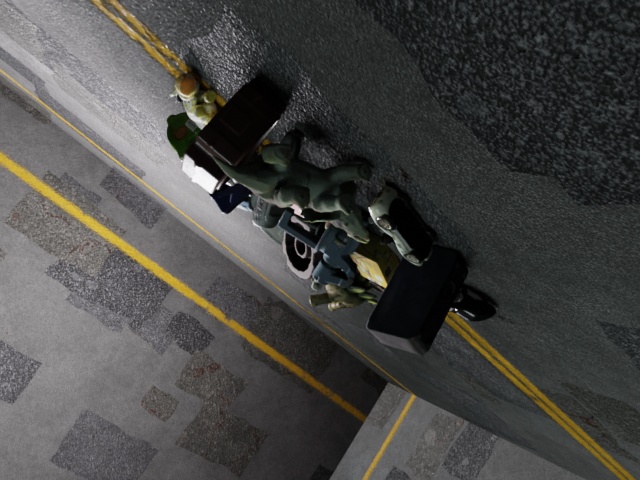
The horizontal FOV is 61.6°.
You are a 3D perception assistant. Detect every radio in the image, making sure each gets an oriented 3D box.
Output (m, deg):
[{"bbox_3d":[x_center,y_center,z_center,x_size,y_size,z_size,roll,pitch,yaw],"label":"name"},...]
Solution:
[{"bbox_3d":[0.208,0.119,1.131,0.131,0.229,0.073,12,154,46],"label":"radio"}]

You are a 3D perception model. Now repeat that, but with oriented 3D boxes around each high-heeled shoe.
[{"bbox_3d":[0.310,0.127,1.309,0.145,0.086,0.249,8,-165,-20],"label":"high-heeled shoe"}]

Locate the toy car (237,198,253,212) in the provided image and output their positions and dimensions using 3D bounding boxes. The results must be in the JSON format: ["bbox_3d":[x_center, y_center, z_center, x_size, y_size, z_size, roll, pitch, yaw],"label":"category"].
[{"bbox_3d":[-0.190,-0.130,1.492,0.162,0.109,0.103,21,174,19],"label":"toy car"}]

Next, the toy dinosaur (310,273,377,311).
[{"bbox_3d":[0.071,0.141,1.607,0.199,0.105,0.471,-10,163,21],"label":"toy dinosaur"}]

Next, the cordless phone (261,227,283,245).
[{"bbox_3d":[-0.077,-0.055,1.537,0.184,0.089,0.146,-4,143,38],"label":"cordless phone"}]

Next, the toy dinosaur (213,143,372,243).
[{"bbox_3d":[-0.049,-0.103,1.004,0.404,0.131,0.192,16,167,-35],"label":"toy dinosaur"}]

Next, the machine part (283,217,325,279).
[{"bbox_3d":[-0.037,0.014,1.425,0.056,0.179,0.179,-9,-169,-32],"label":"machine part"}]

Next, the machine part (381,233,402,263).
[{"bbox_3d":[0.194,0.028,1.254,0.138,0.039,0.084,41,170,-30],"label":"machine part"}]

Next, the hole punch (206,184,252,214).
[{"bbox_3d":[-0.247,-0.149,1.407,0.142,0.116,0.092,52,-178,38],"label":"hole punch"}]

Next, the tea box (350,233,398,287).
[{"bbox_3d":[0.141,0.050,1.375,0.098,0.068,0.169,27,163,28],"label":"tea box"}]

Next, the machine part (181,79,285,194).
[{"bbox_3d":[-0.163,-0.189,1.012,0.087,0.201,0.201,41,165,-10],"label":"machine part"}]

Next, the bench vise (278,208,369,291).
[{"bbox_3d":[-0.005,0.000,1.267,0.241,0.223,0.129,31,-150,0],"label":"bench vise"}]

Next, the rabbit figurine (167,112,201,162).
[{"bbox_3d":[-0.310,-0.243,1.361,0.159,0.121,0.170,32,-179,26],"label":"rabbit figurine"}]

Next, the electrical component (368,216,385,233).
[{"bbox_3d":[0.141,-0.039,1.182,0.063,0.021,0.094,37,165,-9],"label":"electrical component"}]

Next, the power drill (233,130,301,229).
[{"bbox_3d":[-0.121,-0.157,1.172,0.086,0.231,0.208,-9,-146,-40],"label":"power drill"}]

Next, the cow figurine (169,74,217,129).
[{"bbox_3d":[-0.272,-0.304,1.173,0.098,0.068,0.167,32,166,35],"label":"cow figurine"}]

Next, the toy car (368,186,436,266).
[{"bbox_3d":[0.167,-0.025,1.063,0.056,0.073,0.201,13,154,48],"label":"toy car"}]
